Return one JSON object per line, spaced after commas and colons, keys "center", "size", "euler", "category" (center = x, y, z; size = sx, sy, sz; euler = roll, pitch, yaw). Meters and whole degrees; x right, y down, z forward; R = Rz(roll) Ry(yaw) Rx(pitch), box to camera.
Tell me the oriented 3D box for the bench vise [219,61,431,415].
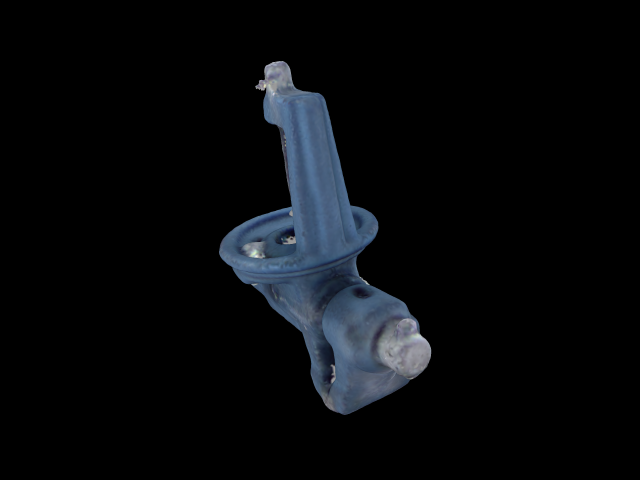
{"center": [0.012, -0.004, 0.407], "size": [0.206, 0.220, 0.122], "euler": [26, 44, 32], "category": "bench vise"}
